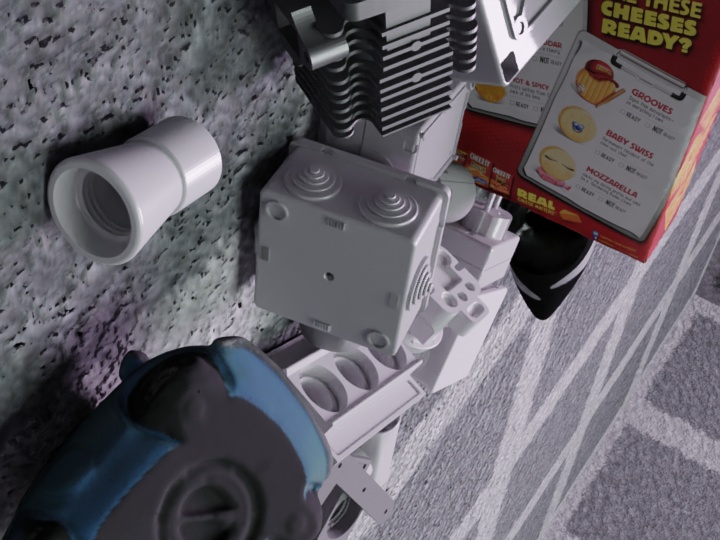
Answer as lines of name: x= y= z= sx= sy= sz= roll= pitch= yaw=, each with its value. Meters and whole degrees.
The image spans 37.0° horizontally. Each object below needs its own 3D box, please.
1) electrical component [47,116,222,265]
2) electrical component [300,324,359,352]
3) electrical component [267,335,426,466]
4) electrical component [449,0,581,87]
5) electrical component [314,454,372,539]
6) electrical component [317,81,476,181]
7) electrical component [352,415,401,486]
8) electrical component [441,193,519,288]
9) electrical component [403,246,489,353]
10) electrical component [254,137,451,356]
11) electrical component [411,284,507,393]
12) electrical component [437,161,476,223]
electrical component: x=-0.085 y=-0.035 z=0.425 sx=0.065 sy=0.044 sz=0.044 roll=-44 pitch=154 yaw=-51
electrical component: x=0.000 y=0.000 z=0.668 sx=0.079 sy=0.044 sz=0.077 roll=-39 pitch=150 yaw=-46
electrical component: x=-0.019 y=0.080 z=0.696 sx=0.063 sy=0.078 sz=0.121 roll=-47 pitch=169 yaw=30
electrical component: x=0.066 y=-0.167 z=0.544 sx=0.108 sy=0.056 sz=0.108 roll=-50 pitch=136 yaw=-29
electrical component: x=-0.031 y=0.163 z=0.776 sx=0.042 sy=0.064 sz=0.081 roll=27 pitch=92 yaw=-57
electrical component: x=0.020 y=-0.081 z=0.597 sx=0.096 sy=0.061 sz=0.061 roll=-51 pitch=159 yaw=-46
electrical component: x=-0.003 y=0.148 z=0.854 sx=0.079 sy=0.043 sz=0.077 roll=-43 pitch=153 yaw=-41
electrical component: x=0.097 y=-0.032 z=0.855 sx=0.066 sy=0.047 sz=0.076 roll=-20 pitch=135 yaw=-61
electrical component: x=0.045 y=0.023 z=0.771 sx=0.058 sy=0.078 sz=0.057 roll=-35 pitch=168 yaw=-51
electrical component: x=-0.007 y=-0.010 z=0.562 sx=0.048 sy=0.100 sz=0.099 roll=-58 pitch=163 yaw=-45
electrical component: x=0.072 y=0.047 z=0.895 sx=0.100 sy=0.048 sz=0.099 roll=-9 pitch=125 yaw=-65
electrical component: x=0.043 y=-0.052 z=0.705 sx=0.081 sy=0.043 sz=0.043 roll=-6 pitch=123 yaw=-66
